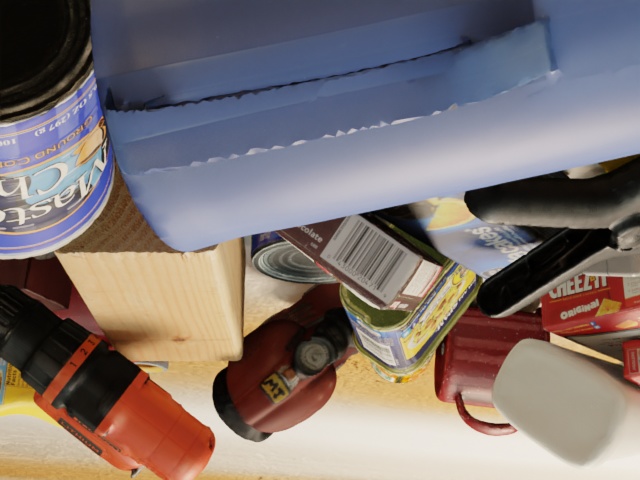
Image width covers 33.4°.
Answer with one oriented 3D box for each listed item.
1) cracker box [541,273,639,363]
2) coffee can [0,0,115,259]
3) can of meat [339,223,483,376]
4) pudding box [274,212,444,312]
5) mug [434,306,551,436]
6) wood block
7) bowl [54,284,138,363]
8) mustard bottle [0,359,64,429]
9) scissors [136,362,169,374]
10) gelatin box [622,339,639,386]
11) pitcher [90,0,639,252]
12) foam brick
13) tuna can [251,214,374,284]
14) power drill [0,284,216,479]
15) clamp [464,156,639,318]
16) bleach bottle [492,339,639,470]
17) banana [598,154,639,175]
[{"bbox_3d":[0.285,0.043,0.768,0.164,0.072,0.213,-19,151,41],"label":"cracker box"},{"bbox_3d":[-0.146,-0.064,0.485,0.102,0.103,0.140,4,157,-8],"label":"coffee can"},{"bbox_3d":[0.061,0.030,0.711,0.057,0.102,0.084,34,166,23],"label":"can of meat"},{"bbox_3d":[0.011,-0.005,0.605,0.113,0.039,0.090,37,-174,14],"label":"pudding box"},{"bbox_3d":[0.139,0.107,0.877,0.081,0.117,0.093,6,145,0],"label":"mug"},{"bbox_3d":[-0.098,0.006,0.670,0.091,0.090,0.206,0,157,0],"label":"wood block"},{"bbox_3d":[-0.182,0.063,0.856,0.162,0.055,0.162,1,157,0],"label":"bowl"},{"bbox_3d":[-0.272,0.107,0.910,0.191,0.096,0.058,11,156,-23],"label":"mustard bottle"},{"bbox_3d":[-0.229,0.110,1.022,0.096,0.016,0.201,-16,152,33],"label":"scissors"},{"bbox_3d":[0.262,0.089,0.742,0.073,0.030,0.089,-14,154,36],"label":"gelatin box"},{"bbox_3d":[0.041,-0.073,0.411,0.243,0.149,0.145,-9,150,15],"label":"pitcher"},{"bbox_3d":[-0.223,0.023,0.766,0.078,0.051,0.053,-9,156,21],"label":"foam brick"},{"bbox_3d":[-0.005,0.001,0.725,0.086,0.034,0.086,1,158,0],"label":"tuna can"},{"bbox_3d":[-0.164,0.106,0.749,0.184,0.057,0.188,39,163,-2],"label":"power drill"},{"bbox_3d":[0.153,-0.017,0.562,0.171,0.039,0.120,-24,151,8],"label":"clamp"},{"bbox_3d":[0.235,0.129,0.828,0.103,0.068,0.250,33,-168,38],"label":"bleach bottle"},{"bbox_3d":[0.137,-0.059,0.570,0.070,0.037,0.197,-19,151,36],"label":"banana"}]
